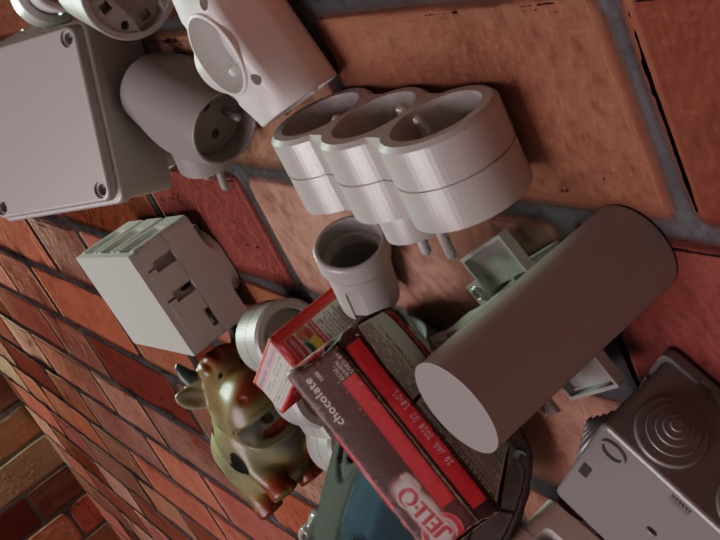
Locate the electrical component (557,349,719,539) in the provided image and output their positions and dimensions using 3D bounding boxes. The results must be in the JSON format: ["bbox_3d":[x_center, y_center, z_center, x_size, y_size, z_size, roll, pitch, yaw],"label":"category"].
[{"bbox_3d":[0.136,0.094,0.449,0.100,0.048,0.099,43,156,19],"label":"electrical component"}]

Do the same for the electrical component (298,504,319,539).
[{"bbox_3d":[-0.011,0.217,0.885,0.054,0.059,0.095,43,155,19],"label":"electrical component"}]

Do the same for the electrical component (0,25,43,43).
[{"bbox_3d":[-0.224,-0.127,0.776,0.061,0.061,0.096,49,157,7],"label":"electrical component"}]

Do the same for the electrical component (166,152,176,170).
[{"bbox_3d":[-0.149,-0.091,0.713,0.062,0.048,0.048,61,156,-3],"label":"electrical component"}]

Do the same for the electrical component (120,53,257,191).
[{"bbox_3d":[-0.095,-0.080,0.629,0.077,0.043,0.079,31,150,40],"label":"electrical component"}]

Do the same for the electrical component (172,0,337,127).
[{"bbox_3d":[-0.057,-0.108,0.517,0.077,0.044,0.079,55,156,-7],"label":"electrical component"}]

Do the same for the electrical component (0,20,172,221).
[{"bbox_3d":[-0.183,-0.092,0.671,0.109,0.056,0.108,-6,99,33],"label":"electrical component"}]

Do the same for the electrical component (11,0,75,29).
[{"bbox_3d":[-0.190,-0.175,0.664,0.045,0.045,0.055,58,157,-14],"label":"electrical component"}]

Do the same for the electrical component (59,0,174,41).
[{"bbox_3d":[-0.134,-0.155,0.580,0.047,0.055,0.055,29,148,49],"label":"electrical component"}]

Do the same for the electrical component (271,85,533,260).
[{"bbox_3d":[0.021,-0.035,0.468,0.138,0.052,0.073,13,136,56],"label":"electrical component"}]

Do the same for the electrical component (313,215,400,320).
[{"bbox_3d":[0.000,0.000,0.576,0.040,0.040,0.046,33,156,37],"label":"electrical component"}]

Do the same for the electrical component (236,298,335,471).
[{"bbox_3d":[-0.037,0.082,0.745,0.138,0.052,0.074,57,157,-11],"label":"electrical component"}]

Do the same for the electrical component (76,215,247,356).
[{"bbox_3d":[-0.155,0.009,0.845,0.089,0.062,0.150,59,156,-16],"label":"electrical component"}]

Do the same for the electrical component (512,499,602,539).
[{"bbox_3d":[0.109,0.176,0.607,0.050,0.056,0.089,39,154,28],"label":"electrical component"}]

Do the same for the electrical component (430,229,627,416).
[{"bbox_3d":[0.068,0.028,0.458,0.081,0.064,0.042,52,156,1],"label":"electrical component"}]
